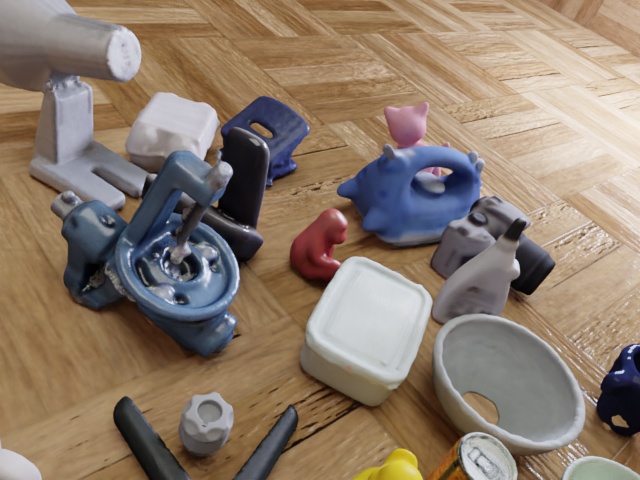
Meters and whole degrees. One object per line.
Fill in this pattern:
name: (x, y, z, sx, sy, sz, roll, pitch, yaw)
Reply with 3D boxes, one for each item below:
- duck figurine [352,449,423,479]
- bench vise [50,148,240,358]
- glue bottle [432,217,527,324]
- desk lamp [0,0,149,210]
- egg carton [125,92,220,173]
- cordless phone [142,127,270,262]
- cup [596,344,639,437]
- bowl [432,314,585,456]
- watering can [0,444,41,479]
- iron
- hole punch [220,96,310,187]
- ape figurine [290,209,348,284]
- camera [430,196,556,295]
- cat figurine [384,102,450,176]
duck figurine: (0.055, 0.222, 0.473, 0.077, 0.086, 0.105, 26, 39, 6)
bench vise: (-0.162, 0.000, 0.527, 0.207, 0.220, 0.121, 17, 38, -6)
glue bottle: (0.201, 0.041, 0.684, 0.078, 0.173, 0.037, 19, 38, -3)
desk lamp: (-0.291, -0.173, 0.676, 0.203, 0.213, 0.118, 29, 39, 10)
egg carton: (-0.204, -0.148, 0.803, 0.107, 0.069, 0.150, 15, 39, -8)
cordless phone: (-0.124, -0.062, 0.646, 0.147, 0.185, 0.094, 28, 39, 8)
cup: (0.352, 0.181, 0.652, 0.118, 0.095, 0.091, 4, 42, -21)
bowl: (0.187, 0.164, 0.612, 0.167, 0.075, 0.167, 13, 39, -10)
watering can: (-0.265, 0.123, 0.355, 0.173, 0.194, 0.100, 5, 41, -20)
iron: (0.163, -0.082, 0.836, 0.259, 0.141, 0.118, -7, 46, -31)
hole punch: (-0.082, -0.147, 0.841, 0.108, 0.091, 0.101, 36, 41, 18)
ape figurine: (0.006, 0.003, 0.705, 0.076, 0.092, 0.078, 21, 38, 0)
camera: (0.253, 0.013, 0.799, 0.136, 0.101, 0.143, 40, 42, 23)
cat figurine: (0.159, -0.170, 0.957, 0.127, 0.118, 0.067, 39, 42, 21)
